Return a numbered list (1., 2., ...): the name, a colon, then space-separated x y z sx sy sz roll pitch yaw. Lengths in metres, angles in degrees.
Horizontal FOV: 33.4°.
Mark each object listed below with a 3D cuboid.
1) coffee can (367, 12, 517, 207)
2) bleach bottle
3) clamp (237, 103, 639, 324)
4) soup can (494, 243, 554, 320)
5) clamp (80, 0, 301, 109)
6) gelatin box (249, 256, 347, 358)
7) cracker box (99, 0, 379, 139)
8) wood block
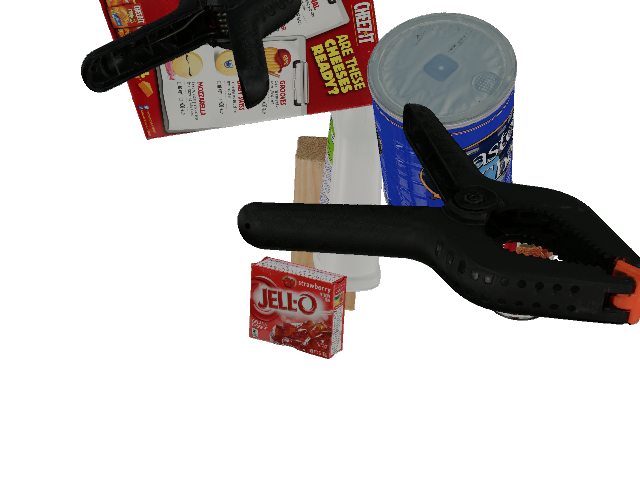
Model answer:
1. coffee can: 0.092 -0.082 0.789 0.103 0.103 0.140 0 -33 9
2. bleach bottle: 0.034 -0.079 1.096 0.068 0.251 0.102 -1 28 -9
3. clamp: 0.071 -0.006 0.572 0.164 0.036 0.210 -30 45 -33
4. soup can: 0.218 0.026 1.152 0.068 0.102 0.068 0 30 0
5. clamp: -0.053 -0.134 0.661 0.120 0.039 0.171 20 50 24
6. gelatin box: -0.022 0.061 0.970 0.089 0.073 0.030 13 21 27
7. cracker box: -0.062 -0.181 0.889 0.214 0.164 0.072 -9 44 4
8. wood block: 0.008 -0.023 1.393 0.090 0.206 0.091 4 25 0
